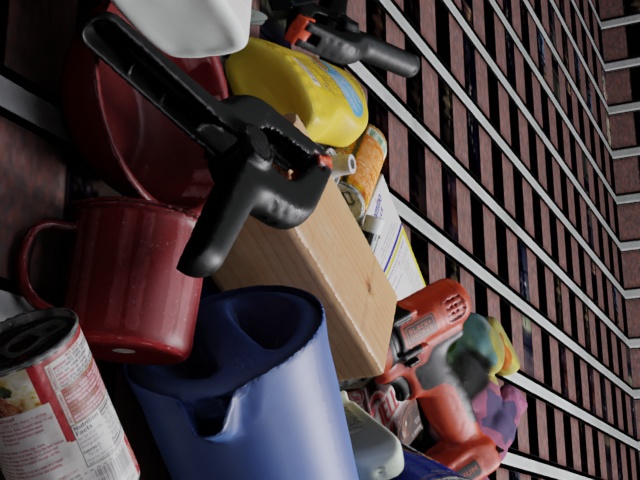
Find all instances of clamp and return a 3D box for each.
[{"bbox_3d":[0.028,-0.191,1.016,0.039,0.120,0.171,-62,166,25],"label":"clamp"},{"bbox_3d":[-0.049,-0.043,0.652,0.209,0.036,0.164,15,50,-57],"label":"clamp"}]

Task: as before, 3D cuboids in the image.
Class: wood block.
[{"bbox_3d":[-0.022,0.014,0.833,0.206,0.090,0.090,60,31,-37],"label":"wood block"}]

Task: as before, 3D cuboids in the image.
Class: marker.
[{"bbox_3d":[0.034,0.036,0.994,0.020,0.020,0.121,10,98,-65],"label":"marker"}]

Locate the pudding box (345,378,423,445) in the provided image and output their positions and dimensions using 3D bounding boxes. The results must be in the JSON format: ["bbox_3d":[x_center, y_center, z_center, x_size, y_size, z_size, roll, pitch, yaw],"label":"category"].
[{"bbox_3d":[0.058,0.165,1.034,0.113,0.039,0.090,-35,115,-63],"label":"pudding box"}]

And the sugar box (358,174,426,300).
[{"bbox_3d":[0.063,0.031,1.080,0.176,0.048,0.093,64,30,-28],"label":"sugar box"}]

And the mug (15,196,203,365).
[{"bbox_3d":[-0.122,0.025,0.630,0.117,0.093,0.081,17,70,-30],"label":"mug"}]

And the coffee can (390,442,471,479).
[{"bbox_3d":[0.063,0.217,0.851,0.102,0.140,0.103,-3,97,-25],"label":"coffee can"}]

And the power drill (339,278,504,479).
[{"bbox_3d":[0.079,0.149,0.961,0.184,0.057,0.187,-26,107,-24],"label":"power drill"}]

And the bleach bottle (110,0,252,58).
[{"bbox_3d":[-0.073,-0.244,0.655,0.102,0.068,0.251,48,43,-63],"label":"bleach bottle"}]

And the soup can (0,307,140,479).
[{"bbox_3d":[-0.144,0.096,0.568,0.068,0.069,0.102,-55,133,-57],"label":"soup can"}]

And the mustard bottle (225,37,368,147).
[{"bbox_3d":[-0.006,-0.125,0.938,0.096,0.058,0.191,49,19,13],"label":"mustard bottle"}]

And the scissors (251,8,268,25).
[{"bbox_3d":[-0.076,-0.163,0.848,0.201,0.016,0.096,38,72,-81],"label":"scissors"}]

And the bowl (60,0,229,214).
[{"bbox_3d":[-0.119,-0.089,0.695,0.161,0.055,0.162,-8,90,-66],"label":"bowl"}]

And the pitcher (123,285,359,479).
[{"bbox_3d":[-0.034,0.157,0.736,0.149,0.145,0.243,-31,118,-32],"label":"pitcher"}]
